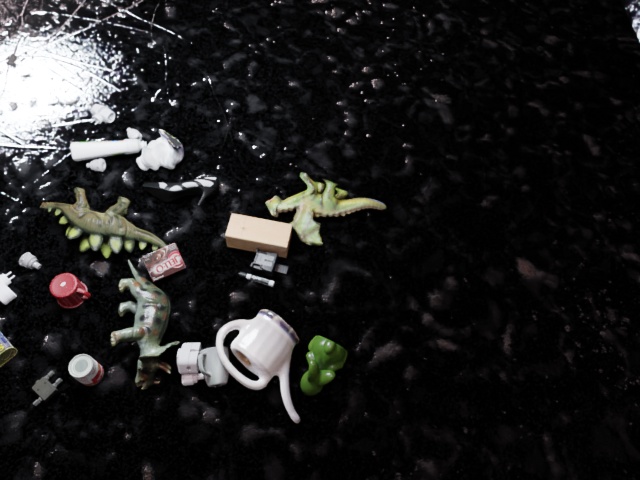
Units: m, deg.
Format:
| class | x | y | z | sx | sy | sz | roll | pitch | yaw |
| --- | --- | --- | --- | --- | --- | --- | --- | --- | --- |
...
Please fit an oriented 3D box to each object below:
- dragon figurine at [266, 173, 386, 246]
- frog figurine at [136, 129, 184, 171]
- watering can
| class | x | y | z | sx | sy | sz | roll | pitch | yaw |
| --- | --- | --- | --- | --- | --- | --- | --- | --- | --- |
| dragon figurine | 0.005 | -0.091 | 1.807 | 0.411 | 0.121 | 0.245 | 20 | 78 | 8 |
| frog figurine | -0.578 | -0.304 | 1.872 | 0.138 | 0.123 | 0.158 | 44 | 102 | 9 |
| watering can | -0.143 | 0.354 | 1.527 | 0.347 | 0.102 | 0.228 | 42 | 58 | -2 |
